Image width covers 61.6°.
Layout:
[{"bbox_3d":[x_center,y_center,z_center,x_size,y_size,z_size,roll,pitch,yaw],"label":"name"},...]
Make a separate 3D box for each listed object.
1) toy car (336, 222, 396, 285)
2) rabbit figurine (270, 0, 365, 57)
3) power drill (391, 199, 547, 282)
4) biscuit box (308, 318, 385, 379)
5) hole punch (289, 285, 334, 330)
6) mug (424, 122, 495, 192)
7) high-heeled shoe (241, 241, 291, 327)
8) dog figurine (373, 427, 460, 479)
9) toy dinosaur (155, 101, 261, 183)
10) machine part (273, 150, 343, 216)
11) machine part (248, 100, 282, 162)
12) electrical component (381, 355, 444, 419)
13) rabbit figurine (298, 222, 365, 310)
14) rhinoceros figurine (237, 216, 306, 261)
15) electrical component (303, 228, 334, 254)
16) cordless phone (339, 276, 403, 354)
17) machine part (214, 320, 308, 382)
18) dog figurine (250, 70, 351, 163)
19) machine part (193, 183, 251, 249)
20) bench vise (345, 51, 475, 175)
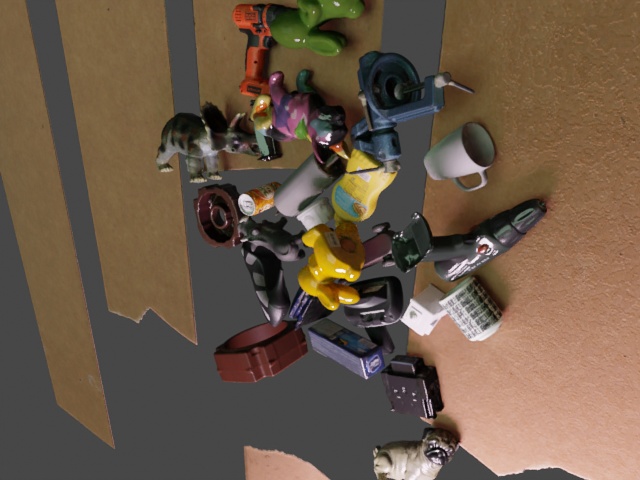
[{"bbox_3d":[0.094,0.033,1.143,0.202,0.053,0.089,-31,72,45],"label":"toy car"},{"bbox_3d":[-0.009,-0.415,0.993,0.170,0.121,0.159,-36,106,29],"label":"rabbit figurine"},{"bbox_3d":[0.239,-0.004,0.912,0.232,0.207,0.086,-51,52,49],"label":"power drill"},{"bbox_3d":[0.057,0.244,1.226,0.203,0.059,0.062,19,129,51],"label":"biscuit box"},{"bbox_3d":[-0.021,0.128,1.247,0.092,0.116,0.142,50,133,23],"label":"hole punch"},{"bbox_3d":[0.241,-0.136,0.933,0.107,0.081,0.109,-20,101,54],"label":"mug"},{"bbox_3d":[-0.139,0.100,1.314,0.249,0.086,0.145,37,122,56],"label":"high-heeled shoe"},{"bbox_3d":[0.212,0.476,1.223,0.173,0.121,0.190,27,111,25],"label":"dog figurine"},{"bbox_3d":[-0.321,-0.251,1.335,0.405,0.131,0.192,18,107,39],"label":"toy dinosaur"},{"bbox_3d":[-0.028,-0.122,1.163,0.243,0.079,0.079,-39,82,44],"label":"machine part"},{"bbox_3d":[-0.121,-0.246,1.214,0.084,0.039,0.138,6,111,32],"label":"machine part"},{"bbox_3d":[0.199,0.317,1.177,0.115,0.058,0.134,-6,106,40],"label":"electrical component"},{"bbox_3d":[0.021,0.064,1.110,0.173,0.122,0.162,-44,68,41],"label":"rabbit figurine"},{"bbox_3d":[-0.117,-0.003,1.265,0.191,0.112,0.073,29,129,37],"label":"rhinoceros figurine"},{"bbox_3d":[-0.003,-0.004,1.230,0.063,0.021,0.094,46,132,16],"label":"electrical component"},{"bbox_3d":[0.135,0.175,1.168,0.147,0.089,0.184,-16,109,43],"label":"cordless phone"},{"bbox_3d":[-0.149,0.275,1.354,0.202,0.201,0.087,-10,99,43],"label":"machine part"},{"bbox_3d":[-0.032,-0.224,1.071,0.191,0.108,0.219,-50,63,41],"label":"dog figurine"},{"bbox_3d":[-0.252,-0.064,1.393,0.180,0.056,0.179,16,117,34],"label":"machine part"},{"bbox_3d":[0.137,-0.228,0.933,0.241,0.129,0.223,1,91,59],"label":"bench vise"}]
